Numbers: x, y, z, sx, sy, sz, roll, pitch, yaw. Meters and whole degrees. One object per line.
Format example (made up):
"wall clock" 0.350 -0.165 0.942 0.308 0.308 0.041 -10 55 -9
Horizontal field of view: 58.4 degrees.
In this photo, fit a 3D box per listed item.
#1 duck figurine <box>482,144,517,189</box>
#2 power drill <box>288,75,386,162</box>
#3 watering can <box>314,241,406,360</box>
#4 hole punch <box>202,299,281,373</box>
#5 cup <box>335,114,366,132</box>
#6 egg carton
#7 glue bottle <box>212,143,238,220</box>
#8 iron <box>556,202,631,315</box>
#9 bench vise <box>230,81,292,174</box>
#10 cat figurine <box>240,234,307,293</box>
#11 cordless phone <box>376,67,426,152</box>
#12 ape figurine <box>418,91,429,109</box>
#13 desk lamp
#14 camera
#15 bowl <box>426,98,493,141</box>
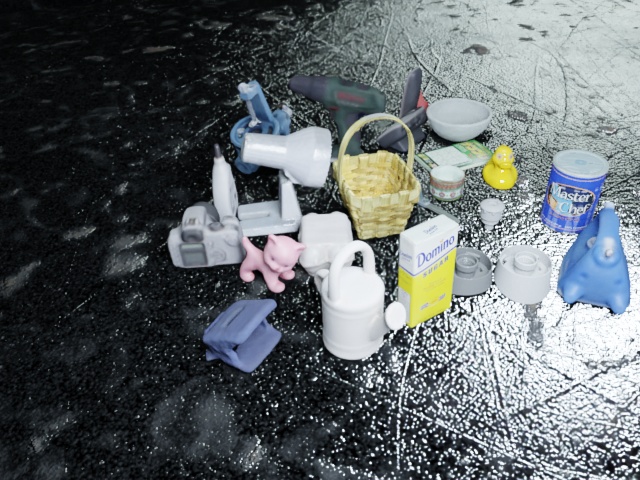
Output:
"duck figurine" 0.414 -0.177 1.305 0.077 0.086 0.104 1 38 5
"power drill" 0.042 -0.293 1.379 0.229 0.209 0.075 1 38 6
"watering can" 0.058 0.088 0.891 0.172 0.194 0.101 14 40 21
"hole punch" -0.129 0.142 0.917 0.100 0.091 0.109 17 42 24
"cup" 0.085 -0.322 1.507 0.117 0.095 0.092 7 38 12
"egg carton" 0.010 0.004 1.107 0.107 0.069 0.150 -3 37 -1
"glue bottle" -0.204 -0.125 1.202 0.037 0.173 0.078 1 38 6
"iron" 0.498 0.008 1.013 0.118 0.141 0.259 12 40 19
"bench vise" -0.147 -0.295 1.383 0.121 0.220 0.207 7 38 12
"cat figurine" -0.088 0.028 1.042 0.127 0.118 0.067 16 41 23
"cordless phone" 0.208 -0.329 1.435 0.093 0.185 0.148 19 43 26
"ape figurine" 0.263 -0.369 1.560 0.078 0.092 0.076 -4 37 -2
"desk lamp" -0.076 -0.124 1.160 0.203 0.214 0.117 -8 38 -6
"camera" -0.221 -0.025 1.133 0.143 0.101 0.136 -4 37 -1
"bowl" 0.357 -0.302 1.482 0.167 0.075 0.167 -2 37 1
